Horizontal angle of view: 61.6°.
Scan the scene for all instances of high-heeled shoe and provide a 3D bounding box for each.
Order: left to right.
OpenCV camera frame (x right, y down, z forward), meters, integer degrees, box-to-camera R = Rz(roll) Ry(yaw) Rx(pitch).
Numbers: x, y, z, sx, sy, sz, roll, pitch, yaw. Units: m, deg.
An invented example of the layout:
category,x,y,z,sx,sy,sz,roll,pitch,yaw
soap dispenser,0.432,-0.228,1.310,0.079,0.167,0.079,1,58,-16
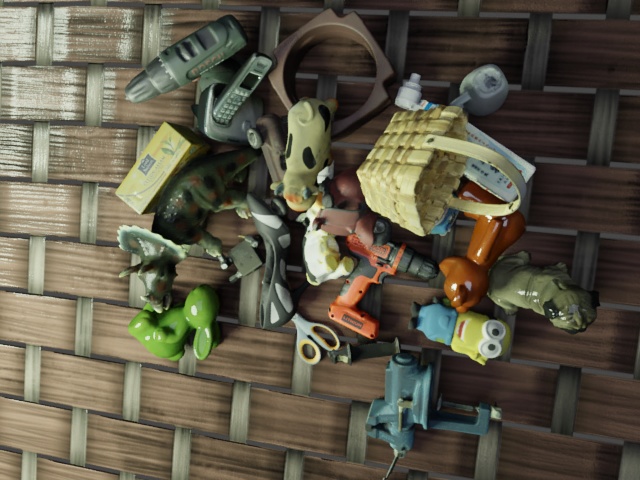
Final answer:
category,x,y,z,sx,sy,sz,roll,pitch,yaw
high-heeled shoe,-0.110,0.044,1.022,0.145,0.086,0.248,-38,105,-18

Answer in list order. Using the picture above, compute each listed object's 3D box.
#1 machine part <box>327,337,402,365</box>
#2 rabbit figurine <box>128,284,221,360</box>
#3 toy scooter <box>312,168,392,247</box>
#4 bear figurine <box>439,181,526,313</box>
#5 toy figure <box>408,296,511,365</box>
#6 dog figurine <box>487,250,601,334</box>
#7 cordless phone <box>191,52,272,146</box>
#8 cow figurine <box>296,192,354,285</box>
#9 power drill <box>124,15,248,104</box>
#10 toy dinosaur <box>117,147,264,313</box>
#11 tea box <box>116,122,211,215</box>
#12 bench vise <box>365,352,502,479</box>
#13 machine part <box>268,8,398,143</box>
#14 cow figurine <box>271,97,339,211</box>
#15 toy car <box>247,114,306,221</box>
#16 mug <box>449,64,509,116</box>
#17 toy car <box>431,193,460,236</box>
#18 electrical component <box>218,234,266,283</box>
category,x,y,z,sx,sy,sz,roll,pitch,yaw
machine part,0.086,0.215,1.030,0.139,0.084,0.039,-8,61,3
rabbit figurine,-0.267,0.165,1.070,0.170,0.121,0.159,-33,94,15
toy scooter,0.043,-0.059,0.961,0.135,0.184,0.075,-4,138,-13
bear figurine,0.259,0.019,0.926,0.132,0.120,0.196,38,95,28
toy figure,0.256,0.157,0.982,0.180,0.089,0.082,14,114,19
dog figurine,0.356,0.086,0.899,0.172,0.190,0.121,0,94,13
cordless phone,-0.134,-0.264,0.985,0.184,0.146,0.089,-41,68,28
cow figurine,-0.001,-0.004,1.015,0.098,0.068,0.167,-31,63,47
power drill,-0.223,-0.307,0.983,0.232,0.207,0.086,-33,81,10
toy dinosaur,-0.229,-0.072,0.991,0.131,0.192,0.404,32,92,26
tea box,-0.295,-0.134,1.016,0.068,0.098,0.169,39,100,4
bench vise,0.206,0.319,0.987,0.241,0.129,0.223,5,98,15
machine part,0.025,-0.298,0.992,0.201,0.087,0.201,-33,87,14
cow figurine,-0.024,-0.142,0.917,0.086,0.127,0.194,12,110,15
toy car,-0.066,-0.136,1.004,0.053,0.089,0.202,2,113,54
mug,0.275,-0.259,0.931,0.110,0.107,0.080,-23,88,10
toy car,0.173,-0.070,0.970,0.162,0.103,0.109,30,101,10
electrical component,-0.156,0.032,1.075,0.102,0.045,0.078,-28,87,12
